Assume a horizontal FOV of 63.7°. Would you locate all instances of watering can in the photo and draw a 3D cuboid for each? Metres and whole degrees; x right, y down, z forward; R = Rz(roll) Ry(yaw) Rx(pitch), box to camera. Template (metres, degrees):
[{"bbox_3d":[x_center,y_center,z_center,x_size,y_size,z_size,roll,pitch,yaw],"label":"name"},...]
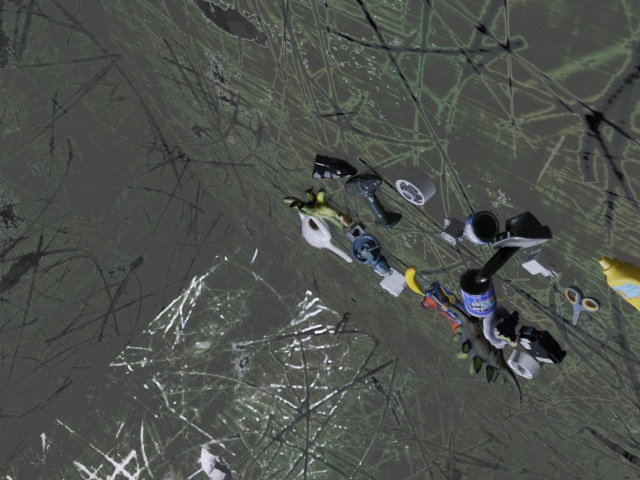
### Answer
[{"bbox_3d":[0.012,-0.012,2.373,0.349,0.105,0.221,50,164,7],"label":"watering can"}]

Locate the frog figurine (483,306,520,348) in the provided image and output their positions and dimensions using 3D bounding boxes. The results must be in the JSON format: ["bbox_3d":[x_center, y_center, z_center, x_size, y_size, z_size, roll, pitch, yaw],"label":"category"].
[{"bbox_3d":[0.599,0.292,1.739,0.158,0.123,0.138,124,131,-83],"label":"frog figurine"}]

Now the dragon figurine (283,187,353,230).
[{"bbox_3d":[0.007,-0.109,2.175,0.240,0.123,0.411,40,168,-24],"label":"dragon figurine"}]
